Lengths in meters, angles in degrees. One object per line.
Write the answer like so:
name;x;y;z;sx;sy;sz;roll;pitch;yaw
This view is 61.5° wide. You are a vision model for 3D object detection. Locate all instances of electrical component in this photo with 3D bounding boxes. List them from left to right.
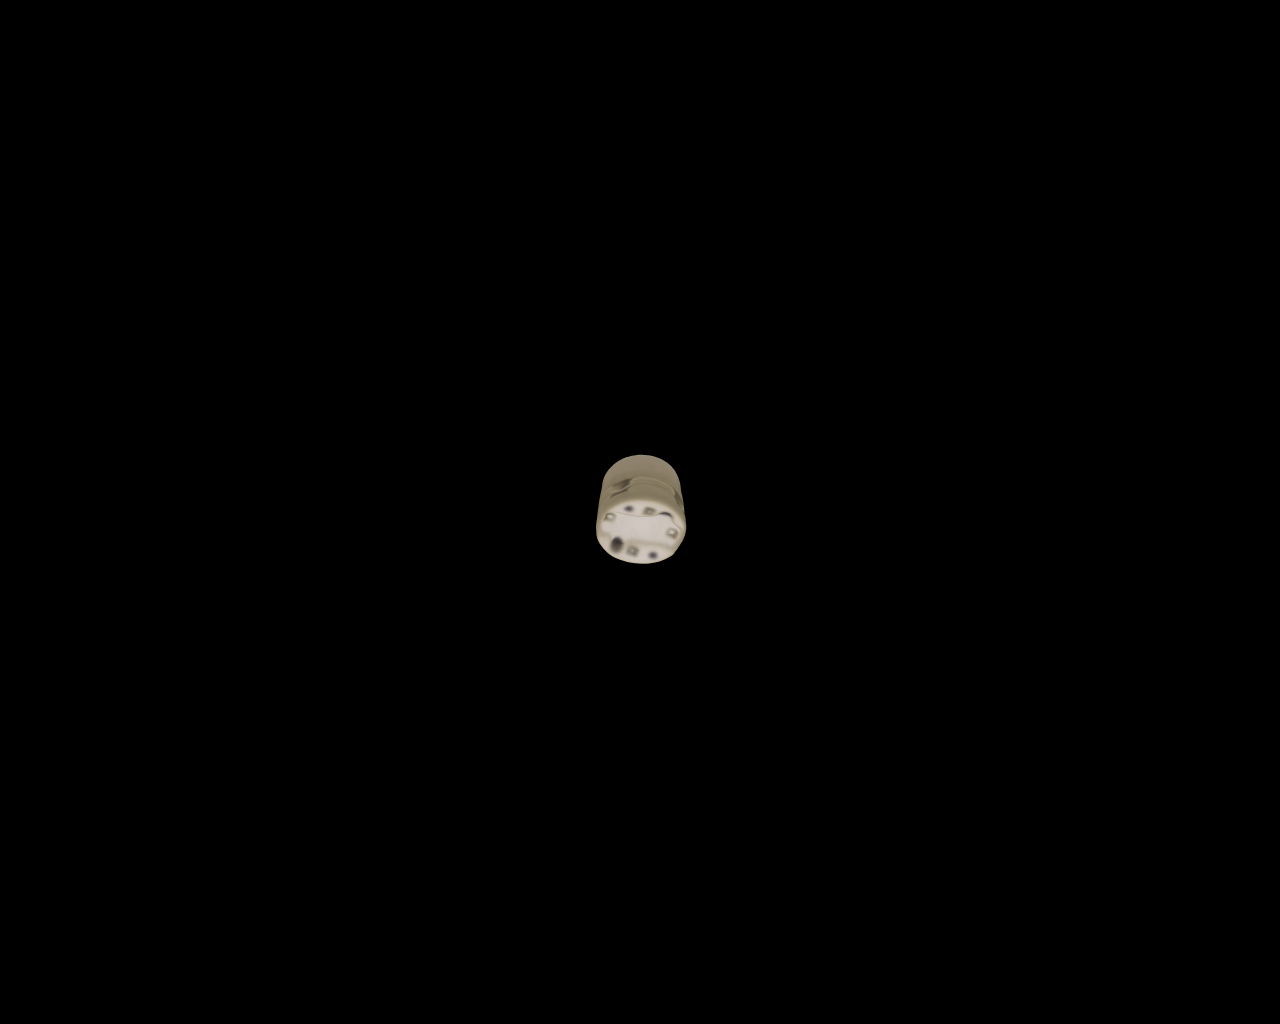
electrical component;0.001;-0.003;0.650;0.055;0.055;0.047;0;40;0
